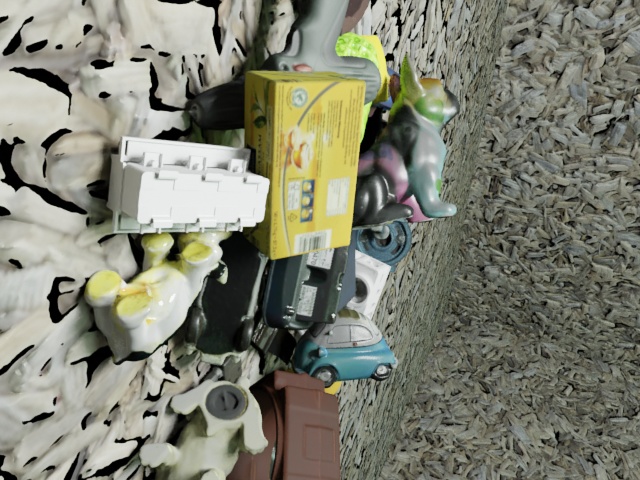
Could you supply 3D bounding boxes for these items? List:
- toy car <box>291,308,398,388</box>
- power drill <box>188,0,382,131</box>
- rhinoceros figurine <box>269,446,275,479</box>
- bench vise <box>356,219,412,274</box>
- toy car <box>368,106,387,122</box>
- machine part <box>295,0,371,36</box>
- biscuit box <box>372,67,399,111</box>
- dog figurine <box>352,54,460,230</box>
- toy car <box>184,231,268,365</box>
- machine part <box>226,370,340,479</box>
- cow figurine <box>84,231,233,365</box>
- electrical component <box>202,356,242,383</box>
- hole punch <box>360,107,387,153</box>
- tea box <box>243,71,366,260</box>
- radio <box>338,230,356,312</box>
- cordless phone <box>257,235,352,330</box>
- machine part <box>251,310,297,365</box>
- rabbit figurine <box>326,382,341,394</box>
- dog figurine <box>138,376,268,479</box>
[{"bbox_3d":[0.036,0.158,0.821,0.109,0.162,0.102,-116,-156,-76],"label":"toy car"},{"bbox_3d":[-0.022,-0.213,0.541,0.232,0.086,0.207,-11,113,-39],"label":"power drill"},{"bbox_3d":[-0.113,0.376,0.830,0.190,0.073,0.112,-41,143,-57],"label":"rhinoceros figurine"},{"bbox_3d":[0.132,-0.041,1.094,0.240,0.129,0.223,16,88,-75],"label":"bench vise"},{"bbox_3d":[0.066,-0.133,0.940,0.089,0.053,0.202,-3,108,-47],"label":"toy car"},{"bbox_3d":[0.022,-0.345,0.658,0.179,0.056,0.179,16,90,-71],"label":"machine part"},{"bbox_3d":[0.103,-0.261,0.926,0.202,0.059,0.062,-18,122,-66],"label":"biscuit box"},{"bbox_3d":[0.097,-0.127,0.716,0.108,0.192,0.219,128,-44,-83],"label":"dog figurine"},{"bbox_3d":[-0.099,0.042,0.602,0.056,0.073,0.201,-146,-110,-75],"label":"toy car"},{"bbox_3d":[-0.062,0.285,0.694,0.201,0.087,0.201,-44,-144,44],"label":"machine part"},{"bbox_3d":[-0.138,0.041,0.513,0.167,0.068,0.098,-48,153,-44],"label":"cow figurine"},{"bbox_3d":[-0.124,0.173,0.719,0.094,0.021,0.063,-50,150,-49],"label":"electrical component"},{"bbox_3d":[0.079,-0.134,0.840,0.092,0.116,0.142,4,104,-35],"label":"hole punch"},{"bbox_3d":[-0.019,-0.075,0.525,0.098,0.068,0.169,-9,116,-30],"label":"tea box"},{"bbox_3d":[-0.002,-0.002,0.788,0.131,0.073,0.229,-36,128,-59],"label":"radio"},{"bbox_3d":[-0.040,0.036,0.689,0.184,0.089,0.146,180,-78,-72],"label":"cordless phone"},{"bbox_3d":[-0.070,0.143,0.818,0.138,0.039,0.084,68,37,-57],"label":"machine part"},{"bbox_3d":[0.024,0.240,1.076,0.173,0.122,0.162,-65,173,18],"label":"rabbit figurine"},{"bbox_3d":[-0.141,0.279,0.667,0.172,0.121,0.190,-39,153,-42],"label":"dog figurine"}]
